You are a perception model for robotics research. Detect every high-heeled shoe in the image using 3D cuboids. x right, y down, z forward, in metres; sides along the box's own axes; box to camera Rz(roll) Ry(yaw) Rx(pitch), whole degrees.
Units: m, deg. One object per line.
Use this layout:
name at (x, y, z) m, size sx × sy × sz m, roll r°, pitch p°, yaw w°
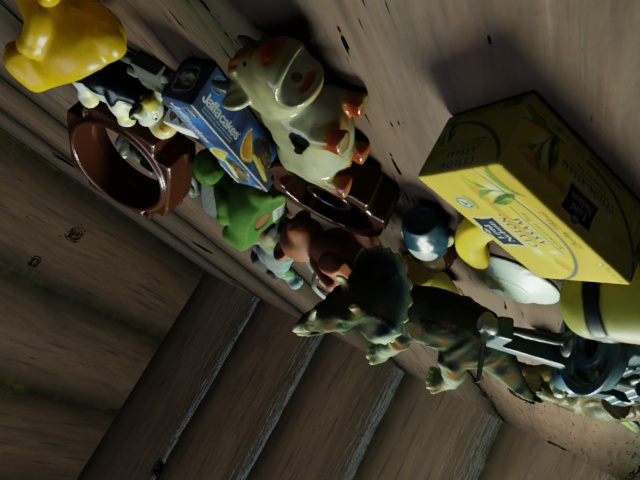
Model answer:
high-heeled shoe at (-0.192, -0.087, 1.126) m, size 0.086 × 0.145 × 0.248 m, roll -12°, pitch 131°, yaw 0°

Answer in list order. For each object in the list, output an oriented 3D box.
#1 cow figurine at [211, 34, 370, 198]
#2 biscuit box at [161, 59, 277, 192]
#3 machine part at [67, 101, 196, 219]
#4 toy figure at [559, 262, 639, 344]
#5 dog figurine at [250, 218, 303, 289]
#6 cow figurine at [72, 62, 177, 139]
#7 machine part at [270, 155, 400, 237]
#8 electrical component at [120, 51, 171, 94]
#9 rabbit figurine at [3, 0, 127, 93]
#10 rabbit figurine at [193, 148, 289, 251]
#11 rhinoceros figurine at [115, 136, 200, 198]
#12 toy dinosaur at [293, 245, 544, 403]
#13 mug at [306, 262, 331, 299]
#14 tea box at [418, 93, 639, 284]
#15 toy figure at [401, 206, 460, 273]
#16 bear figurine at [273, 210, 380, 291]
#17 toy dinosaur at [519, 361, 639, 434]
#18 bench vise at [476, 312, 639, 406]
cow figurine at (-0.022, -0.124, 0.522) m, size 0.127 × 0.085 × 0.194 m, roll 20°, pitch 166°, yaw 14°
biscuit box at (-0.118, -0.142, 0.696) m, size 0.059 × 0.063 × 0.202 m, roll 21°, pitch 165°, yaw 30°
machine part at (-0.321, -0.144, 0.911) m, size 0.201 × 0.087 × 0.201 m, roll 28°, pitch 141°, yaw 2°
toy figure at (0.307, 0.061, 0.483) m, size 0.180 × 0.089 × 0.082 m, roll 16°, pitch 155°, yaw 53°
dog figurine at (-0.106, -0.004, 1.106) m, size 0.192 × 0.108 × 0.219 m, roll 23°, pitch 161°, yaw 38°
cow figurine at (-0.281, -0.214, 0.778) m, size 0.167 × 0.068 × 0.098 m, roll 28°, pitch 161°, yaw 4°
machine part at (0.019, -0.068, 0.696) m, size 0.179 × 0.056 × 0.179 m, roll 27°, pitch 168°, yaw 6°
electrical component at (-0.223, -0.219, 0.719) m, size 0.094 × 0.021 × 0.063 m, roll 28°, pitch 167°, yaw 6°
rabbit figurine at (-0.287, -0.252, 0.549) m, size 0.163 × 0.122 × 0.173 m, roll 12°, pitch 139°, yaw 46°
rabbit figurine at (-0.150, -0.087, 0.869) m, size 0.170 × 0.121 × 0.159 m, roll 42°, pitch 166°, yaw 15°
rhinoceros figurine at (-0.309, -0.156, 1.052) m, size 0.190 × 0.073 × 0.112 m, roll 31°, pitch 173°, yaw -7°
toy dinosaur at (0.171, 0.125, 0.743) m, size 0.405 × 0.131 × 0.192 m, roll 17°, pitch 152°, yaw -4°
mug at (0.016, 0.061, 1.088) m, size 0.107 × 0.109 × 0.081 m, roll 43°, pitch 156°, yaw -14°
tea box at (0.179, -0.035, 0.445) m, size 0.169 × 0.068 × 0.098 m, roll 34°, pitch 166°, yaw -20°
toy figure at (0.145, 0.007, 0.703) m, size 0.064 × 0.058 × 0.154 m, roll 43°, pitch 178°, yaw 33°
bear figurine at (-0.001, 0.000, 0.871) m, size 0.196 × 0.120 × 0.131 m, roll 28°, pitch 164°, yaw 32°
toy dinosaur at (0.423, 0.238, 0.880) m, size 0.198 × 0.105 × 0.472 m, roll 31°, pitch 172°, yaw -22°
bench vise at (0.301, 0.135, 0.663) m, size 0.241 × 0.129 × 0.223 m, roll 13°, pitch 160°, yaw -5°
